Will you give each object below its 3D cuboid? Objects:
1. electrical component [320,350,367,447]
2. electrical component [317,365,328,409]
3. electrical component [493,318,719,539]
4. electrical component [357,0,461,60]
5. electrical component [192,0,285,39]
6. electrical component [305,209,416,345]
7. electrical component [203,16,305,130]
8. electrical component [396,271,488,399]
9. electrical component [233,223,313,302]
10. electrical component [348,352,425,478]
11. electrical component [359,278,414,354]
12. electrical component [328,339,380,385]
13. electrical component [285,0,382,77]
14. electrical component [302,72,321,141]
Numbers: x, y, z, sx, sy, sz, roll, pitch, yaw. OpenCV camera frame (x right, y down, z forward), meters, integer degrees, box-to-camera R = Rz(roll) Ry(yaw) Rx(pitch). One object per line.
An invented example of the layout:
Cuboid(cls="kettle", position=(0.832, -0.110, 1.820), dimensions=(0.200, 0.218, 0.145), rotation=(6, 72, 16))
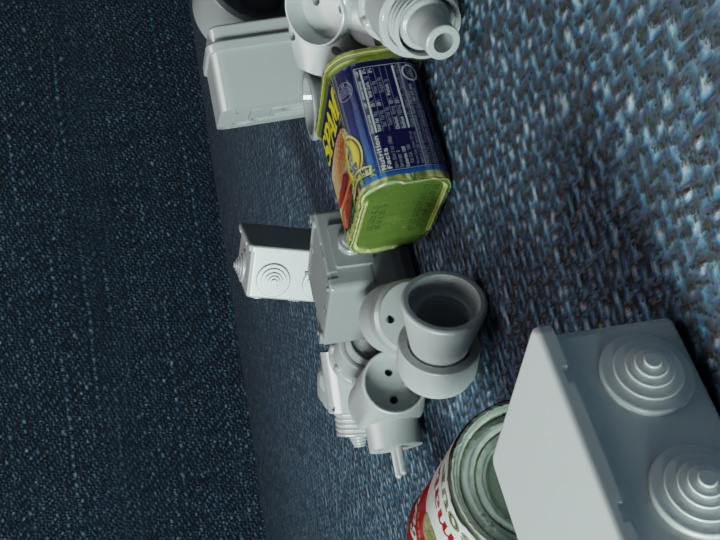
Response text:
Cuboid(cls="electrical component", position=(-0.006, 0.104, 0.880), dimensions=(0.043, 0.043, 0.081), rotation=(169, 93, -80))
Cuboid(cls="electrical component", position=(-0.016, 0.104, 0.936), dimensions=(0.062, 0.043, 0.043), rotation=(94, 164, -51))
Cuboid(cls="electrical component", position=(0.085, 0.074, 0.349), dimensions=(0.099, 0.048, 0.099), rotation=(95, 164, -51))
Cuboid(cls="electrical component", position=(0.029, -0.123, 0.527), dimensions=(0.062, 0.048, 0.048), rotation=(-120, 24, -49))
Cuboid(cls="electrical component", position=(-0.081, -0.231, 0.883), dimensions=(0.060, 0.108, 0.108), rotation=(121, 141, -64))
Cuboid(cls="electrical component", position=(0.000, 0.000, 0.723), dimensions=(0.096, 0.061, 0.061), rotation=(100, 159, -59))
Cuboid(cls="electrical component", position=(-0.050, -0.140, 0.749), dimensions=(0.078, 0.113, 0.057), rotation=(165, 95, -80))
Cuboid(cls="electrical component", position=(0.042, 0.035, 0.565), dimensions=(0.055, 0.045, 0.045), rotation=(92, 166, -45))
Cuboid(cls="electrical component", position=(-0.063, -0.006, 0.963), dimensions=(0.099, 0.100, 0.048), rotation=(-128, 45, -70))
Cuboid(cls="electrical component", position=(0.021, 0.101, 0.731), dimensions=(0.077, 0.043, 0.079), rotation=(113, 147, -71))
Cuboid(cls="electrical component", position=(0.026, 0.028, 0.648), dimensions=(0.055, 0.045, 0.045), rotation=(159, 103, -79))
Cuboid(cls="electrical component", position=(0.005, 0.055, 0.787), dimensions=(0.062, 0.048, 0.048), rotation=(119, 143, -62))
Cuboid(cls="electrical component", position=(0.001, -0.149, 0.619), dimensions=(0.079, 0.044, 0.077), rotation=(24, 126, 26))
Cuboid(cls="electrical component", position=(-0.006, -0.108, 0.694), dimensions=(0.045, 0.055, 0.045), rotation=(172, 90, -80))
